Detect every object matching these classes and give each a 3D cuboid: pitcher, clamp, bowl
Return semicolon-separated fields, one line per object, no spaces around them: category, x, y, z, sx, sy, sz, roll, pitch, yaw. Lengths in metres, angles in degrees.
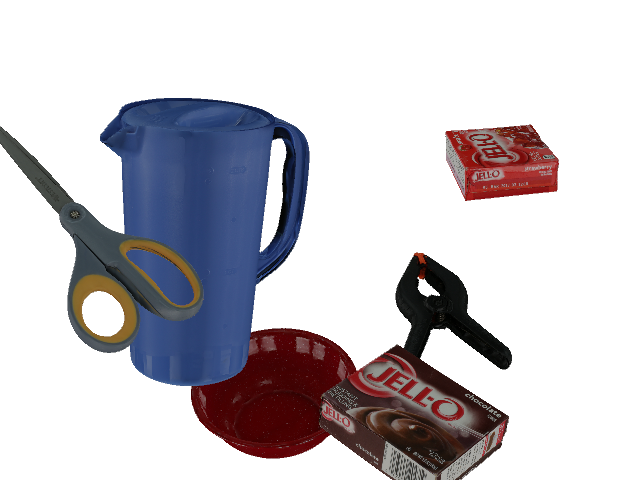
pitcher;-0.103;-0.001;0.948;0.149;0.243;0.144;9;20;15
clamp;0.137;0.082;1.152;0.120;0.171;0.039;4;-43;-7
bowl;-0.042;0.158;1.034;0.162;0.055;0.162;-3;37;2

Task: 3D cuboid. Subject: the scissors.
scissors;-0.171;0.002;0.713;0.202;0.096;0.016;32;-32;11

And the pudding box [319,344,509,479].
pudding box;0.069;0.135;0.799;0.114;0.039;0.089;33;43;31

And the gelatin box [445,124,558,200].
gelatin box;0.143;-0.064;0.852;0.073;0.030;0.089;-5;25;-2
